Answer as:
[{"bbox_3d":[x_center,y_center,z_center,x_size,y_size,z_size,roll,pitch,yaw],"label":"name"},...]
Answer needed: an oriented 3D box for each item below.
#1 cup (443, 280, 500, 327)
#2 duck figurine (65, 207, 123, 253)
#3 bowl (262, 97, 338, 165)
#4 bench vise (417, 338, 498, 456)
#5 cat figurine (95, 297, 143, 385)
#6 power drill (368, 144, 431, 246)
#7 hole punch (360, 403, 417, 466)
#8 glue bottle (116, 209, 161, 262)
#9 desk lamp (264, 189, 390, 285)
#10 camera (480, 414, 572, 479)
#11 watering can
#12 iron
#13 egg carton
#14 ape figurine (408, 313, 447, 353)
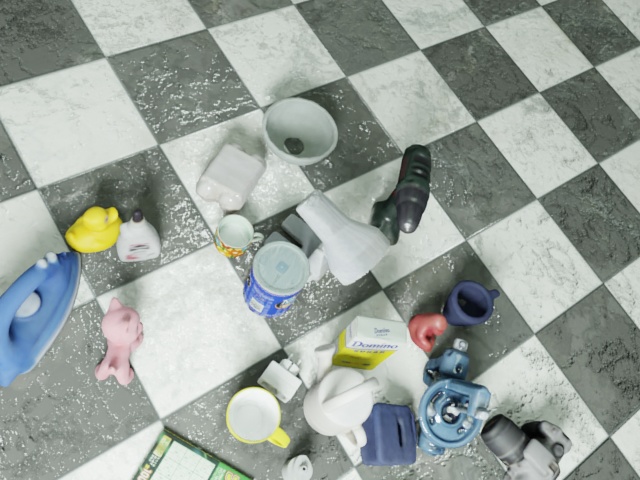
[{"bbox_3d":[0.304,0.136,1.177,0.118,0.095,0.091,-17,71,-23],"label":"cup"},{"bbox_3d":[-0.415,-0.027,1.050,0.105,0.086,0.077,-27,75,-25],"label":"duck figurine"},{"bbox_3d":[-0.049,-0.225,1.257,0.168,0.074,0.167,7,64,-13],"label":"bowl"},{"bbox_3d":[0.237,0.269,1.023,0.122,0.219,0.207,4,64,-14],"label":"bench vise"},{"bbox_3d":[-0.337,0.168,0.962,0.067,0.117,0.128,10,63,-11],"label":"cat figurine"},{"bbox_3d":[0.167,-0.074,1.171,0.075,0.208,0.230,19,62,-6],"label":"power drill"},{"bbox_3d":[0.129,0.347,1.028,0.101,0.091,0.108,3,65,-14],"label":"hole punch"},{"bbox_3d":[-0.324,-0.011,1.019,0.078,0.173,0.037,-12,69,-20],"label":"glue bottle"},{"bbox_3d":[0.010,0.004,1.086,0.203,0.213,0.118,39,61,4],"label":"desk lamp"},{"bbox_3d":[0.384,0.385,1.078,0.136,0.100,0.143,46,62,8],"label":"camera"},{"bbox_3d":[0.035,0.266,0.980,0.173,0.194,0.101,45,62,8],"label":"watering can"},{"bbox_3d":[-0.482,0.098,0.940,0.118,0.141,0.258,27,61,-2],"label":"iron"},{"bbox_3d":[-0.182,-0.129,1.176,0.107,0.069,0.150,28,61,-2],"label":"egg carton"},{"bbox_3d":[0.220,0.174,1.136,0.078,0.092,0.076,-32,77,-26],"label":"ape figurine"}]
